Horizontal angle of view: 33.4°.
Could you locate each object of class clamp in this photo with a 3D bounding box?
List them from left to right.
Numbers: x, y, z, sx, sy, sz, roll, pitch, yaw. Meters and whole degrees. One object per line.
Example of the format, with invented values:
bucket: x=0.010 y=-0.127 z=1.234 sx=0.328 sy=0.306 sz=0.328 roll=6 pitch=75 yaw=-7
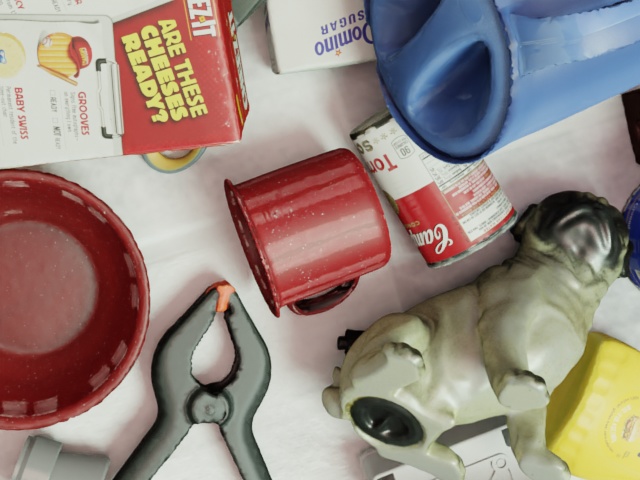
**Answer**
clamp: x=-0.084 y=0.113 z=0.700 sx=0.120 sy=0.039 sz=0.171 roll=-2 pitch=92 yaw=-19

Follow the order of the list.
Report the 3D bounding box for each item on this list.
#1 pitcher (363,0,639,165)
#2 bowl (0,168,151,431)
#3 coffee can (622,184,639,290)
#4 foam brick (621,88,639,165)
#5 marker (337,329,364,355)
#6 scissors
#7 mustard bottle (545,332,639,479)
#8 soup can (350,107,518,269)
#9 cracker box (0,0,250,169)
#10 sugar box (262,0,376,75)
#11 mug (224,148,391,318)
pitcher: x=0.161 y=-0.140 z=0.618 sx=0.242 sy=0.145 sz=0.149 roll=-22 pitch=62 yaw=-25
bowl: x=-0.187 y=0.035 z=0.672 sx=0.162 sy=0.055 sz=0.162 roll=-1 pitch=97 yaw=-7
coffee can: x=0.264 y=0.005 z=0.677 sx=0.102 sy=0.140 sz=0.103 roll=-1 pitch=96 yaw=-7
foam brick: x=0.242 y=-0.078 z=0.697 sx=0.051 sy=0.078 sz=0.053 roll=-15 pitch=98 yaw=-6
marker: x=0.072 y=0.071 z=0.725 sx=0.121 sy=0.020 sz=0.020 roll=2 pitch=96 yaw=-7
scissors: x=-0.058 y=-0.111 z=0.662 sx=0.202 sy=0.016 sz=0.096 roll=-25 pitch=110 yaw=16
mustard bottle: x=0.250 y=0.142 z=0.733 sx=0.191 sy=0.058 sz=0.096 roll=24 pitch=94 yaw=-9
soup can: x=0.073 y=-0.042 z=0.687 sx=0.068 sy=0.068 sz=0.102 roll=-33 pitch=98 yaw=-2
cracker box: x=-0.159 y=-0.129 z=0.611 sx=0.214 sy=0.072 sz=0.164 roll=-6 pitch=115 yaw=5
sugar box: x=0.002 y=-0.198 z=0.673 sx=0.093 sy=0.048 sz=0.176 roll=-9 pitch=101 yaw=-7
mug: x=-0.004 y=0.001 z=0.679 sx=0.081 sy=0.093 sz=0.117 roll=-21 pitch=128 yaw=-9
